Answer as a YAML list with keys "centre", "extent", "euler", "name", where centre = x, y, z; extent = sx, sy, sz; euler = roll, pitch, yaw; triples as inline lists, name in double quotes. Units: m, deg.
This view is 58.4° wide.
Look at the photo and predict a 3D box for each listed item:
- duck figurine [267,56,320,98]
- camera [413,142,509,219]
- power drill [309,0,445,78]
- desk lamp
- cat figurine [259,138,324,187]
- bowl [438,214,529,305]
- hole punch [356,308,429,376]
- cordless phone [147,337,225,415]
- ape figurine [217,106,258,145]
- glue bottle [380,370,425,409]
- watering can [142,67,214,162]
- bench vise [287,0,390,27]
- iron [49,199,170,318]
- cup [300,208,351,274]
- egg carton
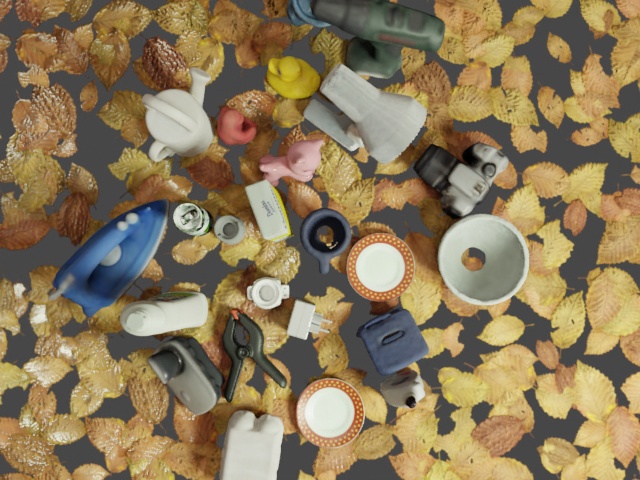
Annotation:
- centre: [-0.051, -0.312, 1.070]
  extent: [0.104, 0.086, 0.077]
  euler: [17, 88, 0]
  name: "duck figurine"
- centre: [0.254, -0.130, 1.060]
  extent: [0.137, 0.101, 0.143]
  euler: [37, 88, 1]
  name: "camera"
- centre: [0.096, -0.360, 1.013]
  extent: [0.229, 0.208, 0.076]
  euler: [7, 87, 0]
  name: "power drill"
- centre: [0.072, -0.221, 1.005]
  extent: [0.203, 0.213, 0.118]
  euler: [35, 88, 1]
  name: "desk lamp"
- centre: [-0.051, -0.143, 1.048]
  extent: [0.128, 0.117, 0.067]
  euler: [-13, 88, -1]
  name: "cat figurine"
- centre: [0.296, 0.037, 1.066]
  extent: [0.167, 0.074, 0.167]
  euler: [0, 88, -1]
  name: "bowl"
- centre: [0.131, 0.185, 1.050]
  extent: [0.108, 0.091, 0.101]
  euler: [-26, 88, -2]
  name: "hole punch"
- centre: [-0.243, 0.245, 0.996]
  extent: [0.094, 0.185, 0.147]
  euler: [-40, 88, -2]
  name: "cordless phone"
- centre: [-0.160, -0.216, 1.062]
  extent: [0.076, 0.092, 0.078]
  euler: [-30, 88, -2]
  name: "ape figurine"
- centre: [0.151, 0.269, 1.006]
  extent: [0.078, 0.173, 0.037]
  euler: [-26, 88, -1]
  name: "glue bottle"
- centre: [-0.252, -0.221, 1.010]
  extent: [0.101, 0.194, 0.173]
  euler: [9, 88, 0]
  name: "watering can"
- centre: [0.039, -0.460, 1.011]
  extent: [0.207, 0.219, 0.121]
  euler: [-25, 88, -1]
  name: "bench vise"
- centre: [-0.375, 0.016, 1.025]
  extent: [0.118, 0.141, 0.258]
  euler: [41, 88, 1]
  name: "iron"
- centre: [0.010, 0.004, 1.054]
  extent: [0.091, 0.095, 0.118]
  euler: [1, 88, 0]
  name: "cup"
- centre: [-0.126, 0.391, 1.049]
  extent: [0.107, 0.069, 0.150]
  euler: [7, 88, 0]
  name: "egg carton"
